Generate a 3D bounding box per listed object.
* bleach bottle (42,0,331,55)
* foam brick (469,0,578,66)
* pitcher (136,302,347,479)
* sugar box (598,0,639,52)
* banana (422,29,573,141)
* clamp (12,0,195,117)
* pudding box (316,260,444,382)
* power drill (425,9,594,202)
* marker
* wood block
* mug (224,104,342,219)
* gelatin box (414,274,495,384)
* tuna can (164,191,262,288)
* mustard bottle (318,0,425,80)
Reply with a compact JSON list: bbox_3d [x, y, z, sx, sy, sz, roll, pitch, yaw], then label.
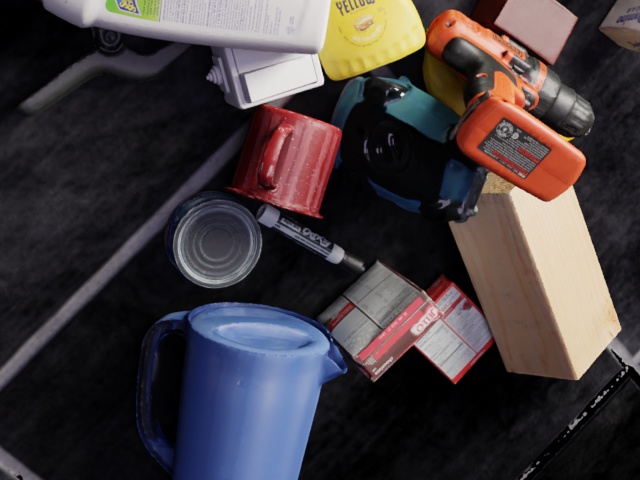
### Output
[{"bbox_3d":[-0.118,-0.211,0.851,0.250,0.068,0.102,6,100,-9],"label":"bleach bottle"},{"bbox_3d":[0.192,-0.208,1.008,0.078,0.051,0.053,29,91,-24],"label":"foam brick"},{"bbox_3d":[-0.084,0.184,0.983,0.144,0.149,0.243,1,107,-35],"label":"pitcher"},{"bbox_3d":[0.352,-0.263,1.025,0.048,0.093,0.176,30,93,-23],"label":"sugar box"},{"bbox_3d":[0.169,-0.127,1.028,0.197,0.037,0.069,27,94,-23],"label":"banana"},{"bbox_3d":[-0.185,-0.160,0.898,0.171,0.039,0.120,2,104,-19],"label":"clamp"},{"bbox_3d":[0.053,0.073,0.998,0.090,0.114,0.039,-43,115,-4],"label":"pudding box"},{"bbox_3d":[0.175,-0.111,0.927,0.184,0.187,0.057,28,119,-16],"label":"power drill"},{"bbox_3d":[-0.007,0.001,1.011,0.121,0.020,0.020,30,93,-23],"label":"marker"},{"bbox_3d":[0.205,0.023,1.036,0.090,0.090,0.206,-39,116,-35],"label":"wood block"},{"bbox_3d":[-0.032,-0.071,0.936,0.093,0.117,0.081,18,93,12],"label":"mug"},{"bbox_3d":[0.129,0.090,1.074,0.073,0.030,0.089,-47,115,-1],"label":"gelatin box"},{"bbox_3d":[-0.097,0.000,0.972,0.086,0.034,0.086,-5,105,-18],"label":"tuna can"},{"bbox_3d":[0.018,-0.244,0.933,0.096,0.058,0.191,-20,109,8],"label":"mustard bottle"}]
